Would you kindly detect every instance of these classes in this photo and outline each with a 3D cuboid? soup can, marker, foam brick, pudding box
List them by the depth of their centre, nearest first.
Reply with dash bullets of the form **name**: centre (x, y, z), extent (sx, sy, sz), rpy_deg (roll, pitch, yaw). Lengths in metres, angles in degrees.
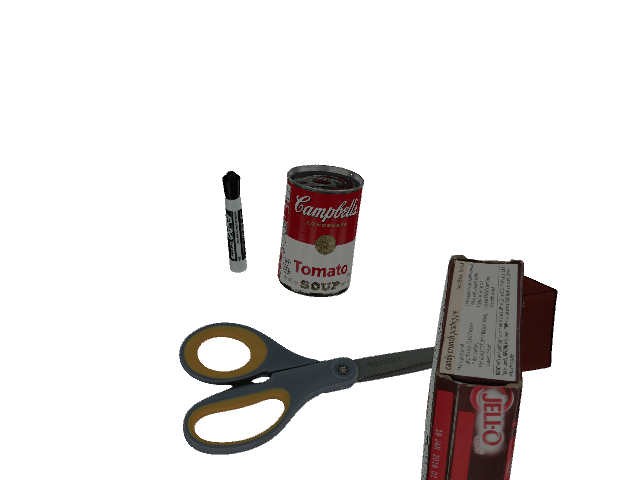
- **pudding box**: centre (0.067, 0.070, 0.471), extent (0.039, 0.090, 0.113), rpy_deg (7, 26, 6)
- **soup can**: centre (-0.001, -0.009, 0.952), extent (0.068, 0.102, 0.068), rpy_deg (6, 22, -2)
- **foam brick**: centre (0.183, 0.078, 0.998), extent (0.051, 0.078, 0.053), rpy_deg (-7, 18, -27)
- **marker**: centre (-0.092, -0.020, 1.144), extent (0.020, 0.121, 0.020), rpy_deg (-1, 33, 1)

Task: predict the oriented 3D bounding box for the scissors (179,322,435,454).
- **scissors**: centre (-0.003, 0.073, 0.689), extent (0.201, 0.096, 0.016), rpy_deg (-22, -28, -22)
